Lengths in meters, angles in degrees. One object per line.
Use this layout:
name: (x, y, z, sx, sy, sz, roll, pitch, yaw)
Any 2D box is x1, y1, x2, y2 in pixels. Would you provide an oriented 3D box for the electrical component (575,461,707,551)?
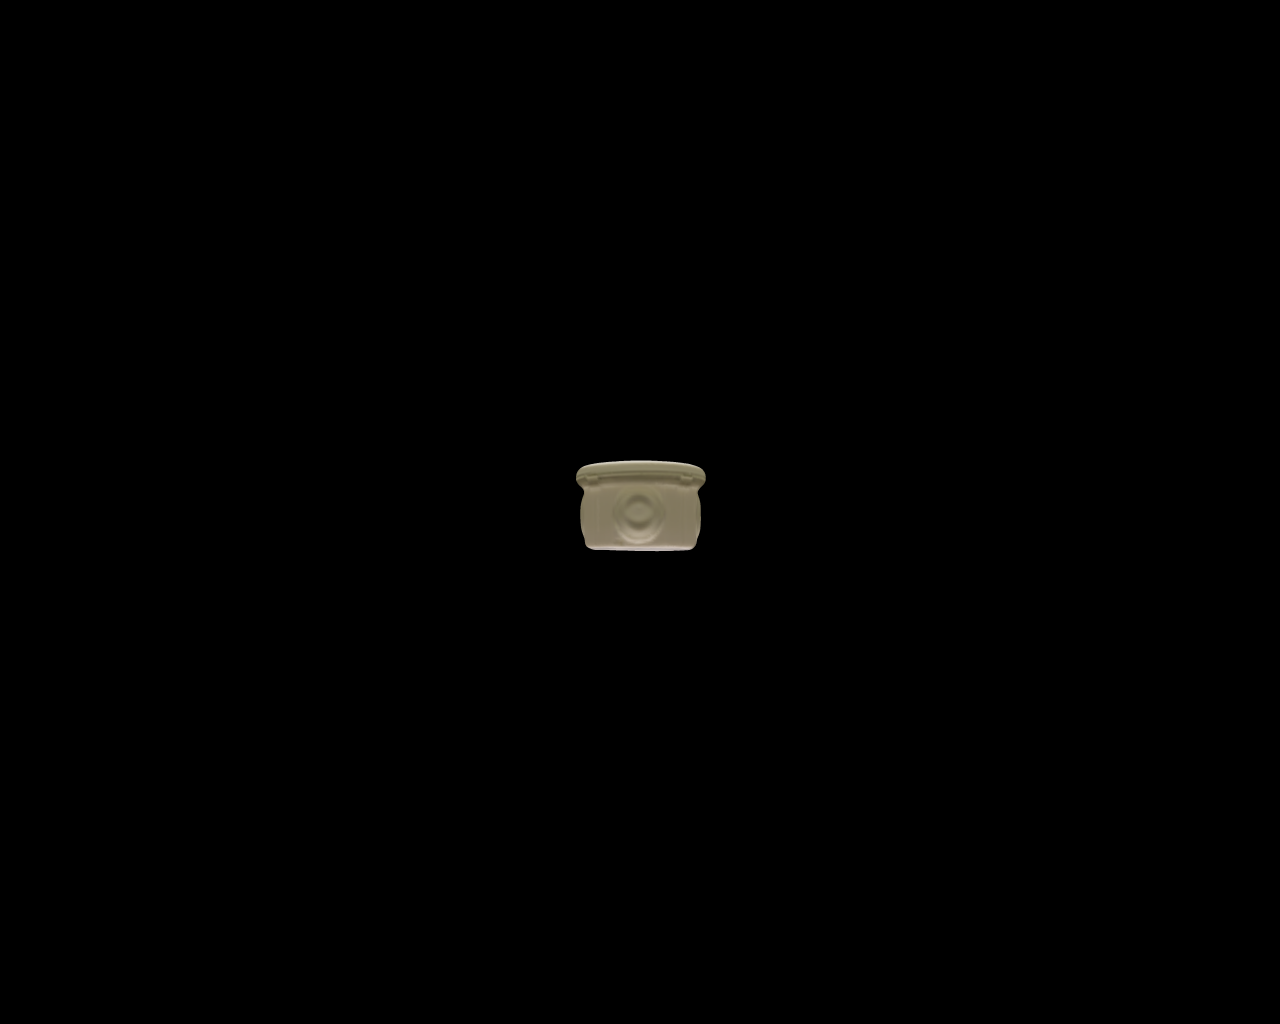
electrical component: (0.001, -0.003, 0.650, 0.080, 0.051, 0.080, 0, -3, 0)
